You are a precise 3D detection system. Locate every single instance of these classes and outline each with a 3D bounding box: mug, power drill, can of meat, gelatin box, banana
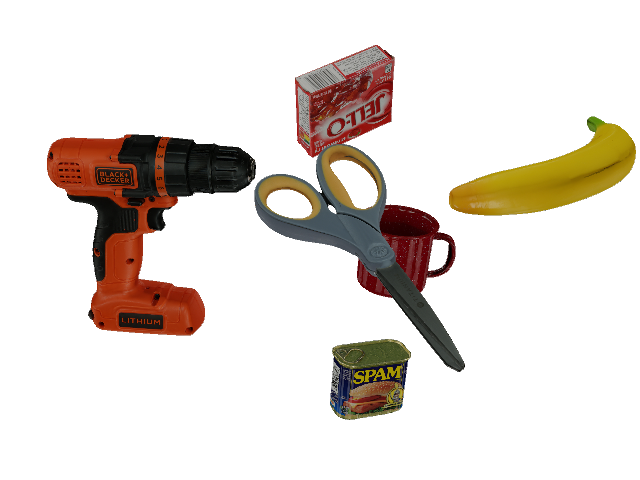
[{"bbox_3d":[0.098,0.014,1.234,0.117,0.081,0.093,3,25,-6],"label":"mug"},{"bbox_3d":[-0.147,-0.006,0.966,0.184,0.188,0.057,4,27,8],"label":"power drill"},{"bbox_3d":[0.064,0.184,1.408,0.102,0.084,0.057,-5,25,-22],"label":"can of meat"},{"bbox_3d":[0.022,-0.122,0.936,0.089,0.073,0.030,-25,52,-21],"label":"gelatin box"},{"bbox_3d":[0.180,-0.051,0.795,0.197,0.037,0.070,-25,23,-39],"label":"banana"}]

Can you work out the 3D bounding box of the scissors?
[{"bbox_3d":[0.015,0.009,0.655,0.096,0.016,0.202,-9,44,-6],"label":"scissors"}]
